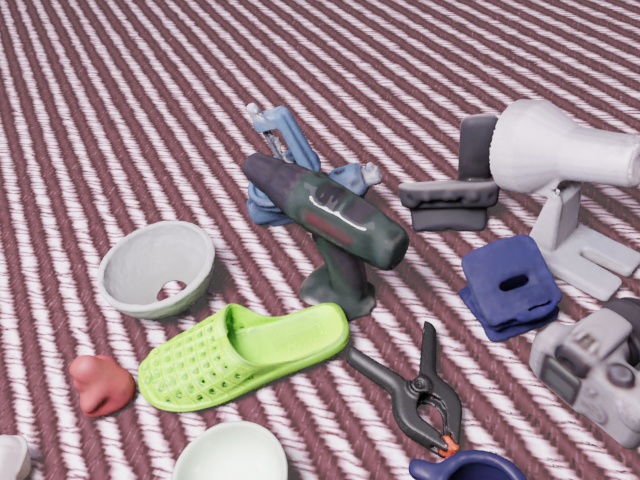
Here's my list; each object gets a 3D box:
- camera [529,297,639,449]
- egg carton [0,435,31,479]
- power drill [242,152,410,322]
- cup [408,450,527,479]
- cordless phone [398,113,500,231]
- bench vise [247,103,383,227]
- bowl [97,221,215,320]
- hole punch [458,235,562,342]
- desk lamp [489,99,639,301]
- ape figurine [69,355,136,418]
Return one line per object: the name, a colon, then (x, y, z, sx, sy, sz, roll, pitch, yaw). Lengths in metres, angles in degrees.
camera: (0.330, 0.126, 0.634, 0.137, 0.101, 0.142, -32, 49, -20)
egg carton: (-0.382, 0.288, 0.622, 0.107, 0.069, 0.150, -8, 45, 2)
power drill: (0.007, 0.003, 0.734, 0.228, 0.209, 0.076, 23, 54, 28)
cup: (0.138, 0.256, 0.545, 0.117, 0.095, 0.092, 19, 52, 25)
cordless phone: (0.186, -0.105, 0.824, 0.147, 0.185, 0.094, -5, 46, 6)
bench vise: (-0.021, -0.116, 0.846, 0.207, 0.220, 0.121, -15, 46, -5)
bowl: (-0.223, 0.054, 0.818, 0.167, 0.075, 0.167, -5, 46, 5)
hole punch: (0.241, 0.059, 0.721, 0.109, 0.091, 0.101, -19, 46, -8)
desk lamp: (0.323, -0.063, 0.739, 0.118, 0.214, 0.202, -39, 52, -25)
ape figurine: (-0.273, 0.171, 0.701, 0.076, 0.092, 0.078, 4, 47, 14)
